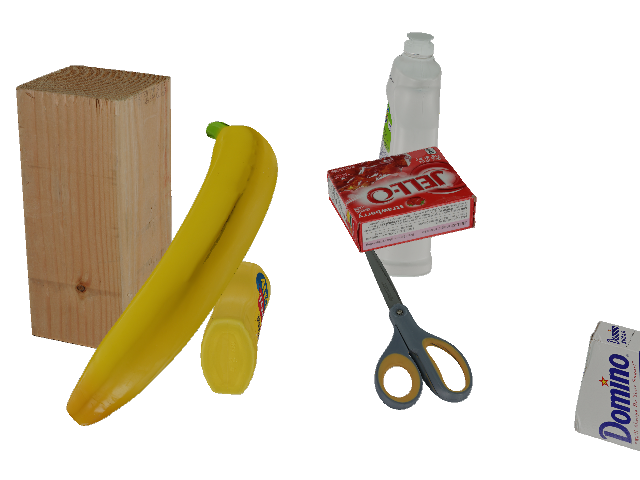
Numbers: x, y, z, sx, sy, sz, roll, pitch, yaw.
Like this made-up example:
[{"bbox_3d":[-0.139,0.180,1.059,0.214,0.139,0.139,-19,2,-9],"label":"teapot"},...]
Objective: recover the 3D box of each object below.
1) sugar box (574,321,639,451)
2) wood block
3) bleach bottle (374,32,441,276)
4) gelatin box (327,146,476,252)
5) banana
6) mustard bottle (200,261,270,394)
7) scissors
[{"bbox_3d":[0.301,0.135,0.865,0.176,0.093,0.048,13,25,20],"label":"sugar box"},{"bbox_3d":[-0.177,-0.026,0.853,0.091,0.206,0.090,9,23,15],"label":"wood block"},{"bbox_3d":[0.094,-0.093,1.140,0.068,0.251,0.102,1,26,-9],"label":"bleach bottle"},{"bbox_3d":[0.057,-0.031,0.764,0.089,0.030,0.073,-13,37,-11],"label":"gelatin box"},{"bbox_3d":[-0.065,0.007,0.547,0.037,0.197,0.070,38,-35,-21],"label":"banana"},{"bbox_3d":[-0.089,0.078,1.174,0.058,0.096,0.191,2,28,3],"label":"mustard bottle"},{"bbox_3d":[0.063,0.084,1.006,0.096,0.016,0.202,-27,52,-20],"label":"scissors"}]
